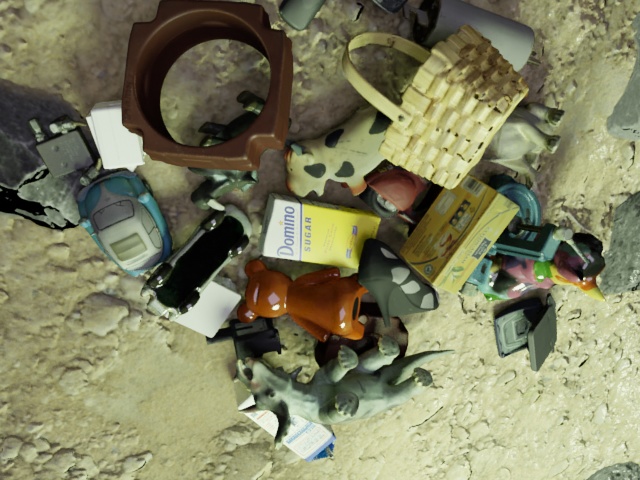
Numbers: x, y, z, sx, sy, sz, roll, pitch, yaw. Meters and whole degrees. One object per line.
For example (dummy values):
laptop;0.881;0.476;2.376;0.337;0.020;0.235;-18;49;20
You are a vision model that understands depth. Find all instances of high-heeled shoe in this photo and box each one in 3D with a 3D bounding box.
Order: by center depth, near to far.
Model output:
high-heeled shoe;0.135;0.059;0.905;0.086;0.248;0.145;-11;91;28

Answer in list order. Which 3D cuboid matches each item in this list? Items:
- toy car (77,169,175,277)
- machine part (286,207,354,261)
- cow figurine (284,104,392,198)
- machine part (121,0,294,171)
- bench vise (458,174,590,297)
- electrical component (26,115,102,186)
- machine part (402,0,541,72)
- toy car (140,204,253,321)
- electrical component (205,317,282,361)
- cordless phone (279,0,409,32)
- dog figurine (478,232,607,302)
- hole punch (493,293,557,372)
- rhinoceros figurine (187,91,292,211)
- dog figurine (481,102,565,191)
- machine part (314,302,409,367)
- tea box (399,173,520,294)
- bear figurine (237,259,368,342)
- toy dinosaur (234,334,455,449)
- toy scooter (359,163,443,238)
toy car;-0.278;-0.011;0.773;0.109;0.103;0.161;-23;115;-5
machine part;-0.002;-0.003;0.891;0.139;0.039;0.084;-18;121;-10
cow figurine;0.029;-0.134;0.817;0.195;0.086;0.127;-39;115;-1
machine part;-0.139;-0.193;0.690;0.201;0.087;0.201;5;88;6
bench vise;0.303;-0.001;0.877;0.129;0.241;0.223;32;85;-22
electrical component;-0.345;-0.123;0.737;0.078;0.045;0.102;-17;116;-10
machine part;0.230;-0.307;0.805;0.243;0.079;0.079;10;109;-18
toy car;-0.180;0.031;0.804;0.073;0.056;0.202;47;66;-18
electrical component;-0.130;0.168;0.906;0.119;0.075;0.047;-13;115;-15
cordless phone;0.043;-0.349;0.745;0.146;0.089;0.184;32;112;-26
dog figurine;0.380;0.057;0.925;0.108;0.219;0.191;35;98;-22
hole punch;0.412;0.181;1.071;0.116;0.092;0.142;-34;118;-34
rhinoceros figurine;-0.125;-0.127;0.788;0.190;0.073;0.112;-46;124;6
dog figurine;0.279;-0.184;0.875;0.191;0.172;0.121;22;124;9
machine part;0.078;0.194;0.987;0.179;0.056;0.179;-6;115;-14
tea box;0.215;-0.014;0.841;0.068;0.098;0.169;21;109;-40
bear figurine;-0.027;0.099;0.888;0.196;0.132;0.120;6;87;21
toy dinosaur;0.051;0.253;0.907;0.404;0.131;0.192;7;146;-38
toy scooter;0.160;-0.077;0.885;0.183;0.075;0.135;34;100;-28
